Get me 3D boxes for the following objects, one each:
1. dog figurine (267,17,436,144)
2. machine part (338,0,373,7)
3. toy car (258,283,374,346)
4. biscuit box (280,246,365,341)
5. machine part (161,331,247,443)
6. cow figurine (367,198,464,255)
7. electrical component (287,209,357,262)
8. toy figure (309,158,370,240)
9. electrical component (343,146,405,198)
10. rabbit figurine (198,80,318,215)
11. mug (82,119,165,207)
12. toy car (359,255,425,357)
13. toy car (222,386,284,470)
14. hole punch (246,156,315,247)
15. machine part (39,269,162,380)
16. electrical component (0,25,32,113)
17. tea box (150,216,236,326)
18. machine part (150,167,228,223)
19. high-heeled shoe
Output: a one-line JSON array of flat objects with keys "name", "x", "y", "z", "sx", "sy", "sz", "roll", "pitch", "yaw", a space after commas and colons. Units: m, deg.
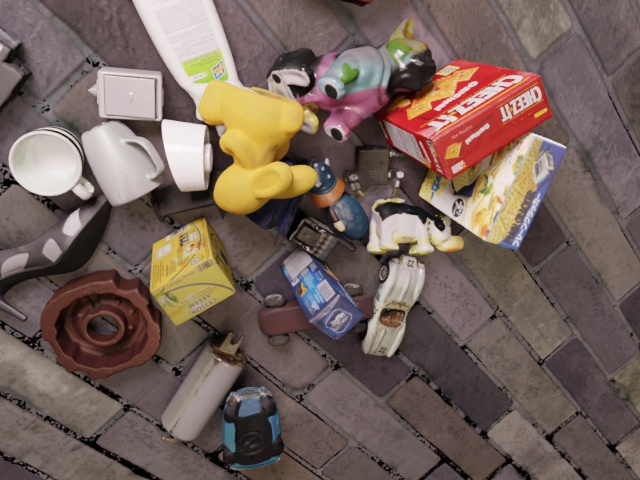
[{"name": "dog figurine", "x": 0.055, "y": -0.243, "z": 0.777, "sx": 0.219, "sy": 0.192, "sz": 0.108, "roll": -42, "pitch": 141, "yaw": -29}, {"name": "machine part", "x": 0.030, "y": -0.428, "z": 0.698, "sx": 0.201, "sy": 0.087, "sz": 0.201, "roll": 13, "pitch": 107, "yaw": -21}, {"name": "toy car", "x": -0.007, "y": 0.127, "z": 0.939, "sx": 0.202, "sy": 0.053, "sz": 0.089, "roll": -9, "pitch": 104, "yaw": -8}, {"name": "biscuit box", "x": -0.002, "y": 0.076, "z": 0.834, "sx": 0.059, "sy": 0.203, "sz": 0.062, "roll": -46, "pitch": 117, "yaw": 4}, {"name": "machine part", "x": -0.199, "y": 0.258, "z": 0.926, "sx": 0.079, "sy": 0.079, "sz": 0.243, "roll": 27, "pitch": 102, "yaw": -24}, {"name": "cow figurine", "x": 0.165, "y": -0.022, "z": 0.917, "sx": 0.167, "sy": 0.068, "sz": 0.098, "roll": 2, "pitch": 81, "yaw": -18}, {"name": "electrical component", "x": -0.002, "y": -0.003, "z": 0.876, "sx": 0.119, "sy": 0.075, "sz": 0.047, "roll": 32, "pitch": 100, "yaw": -28}, {"name": "toy figure", "x": 0.024, "y": -0.062, "z": 0.860, "sx": 0.058, "sy": 0.064, "sz": 0.154, "roll": -29, "pitch": 123, "yaw": 18}, {"name": "electrical component", "x": 0.089, "y": -0.111, "z": 0.870, "sx": 0.102, "sy": 0.045, "sz": 0.078, "roll": 1, "pitch": 113, "yaw": -17}, {"name": "rabbit figurine", "x": -0.082, "y": -0.109, "z": 0.719, "sx": 0.122, "sy": 0.163, "sz": 0.173, "roll": -11, "pitch": 126, "yaw": -63}, {"name": "mug", "x": -0.270, "y": -0.111, "z": 0.738, "sx": 0.110, "sy": 0.081, "sz": 0.107, "roll": -10, "pitch": 117, "yaw": 38}, {"name": "toy car", "x": 0.130, "y": 0.120, "z": 0.973, "sx": 0.073, "sy": 0.056, "sz": 0.201, "roll": 12, "pitch": 109, "yaw": -20}, {"name": "toy car", "x": -0.126, "y": 0.320, "z": 0.958, "sx": 0.109, "sy": 0.103, "sz": 0.161, "roll": -9, "pitch": 111, "yaw": -11}, {"name": "hole punch", "x": -0.071, "y": -0.078, "z": 0.804, "sx": 0.092, "sy": 0.116, "sz": 0.142, "roll": 23, "pitch": 104, "yaw": -15}, {"name": "machine part", "x": -0.339, "y": 0.131, "z": 0.845, "sx": 0.179, "sy": 0.056, "sz": 0.179, "roll": -5, "pitch": 113, "yaw": -13}, {"name": "electrical component", "x": -0.437, "y": -0.213, "z": 0.669, "sx": 0.114, "sy": 0.058, "sz": 0.134, "roll": 40, "pitch": 97, "yaw": -28}, {"name": "tea box", "x": -0.188, "y": 0.039, "z": 0.784, "sx": 0.098, "sy": 0.170, "sz": 0.068, "roll": -29, "pitch": 117, "yaw": -1}, {"name": "machine part", "x": -0.183, "y": -0.065, "z": 0.802, "sx": 0.139, "sy": 0.084, "sz": 0.039, "roll": -11, "pitch": 157, "yaw": 0}, {"name": "high-heeled shoe", "x": -0.421, "y": 0.002, "z": 0.775, "sx": 0.145, "sy": 0.086, "sz": 0.248, "roll": 35, "pitch": 81, "yaw": 4}]
